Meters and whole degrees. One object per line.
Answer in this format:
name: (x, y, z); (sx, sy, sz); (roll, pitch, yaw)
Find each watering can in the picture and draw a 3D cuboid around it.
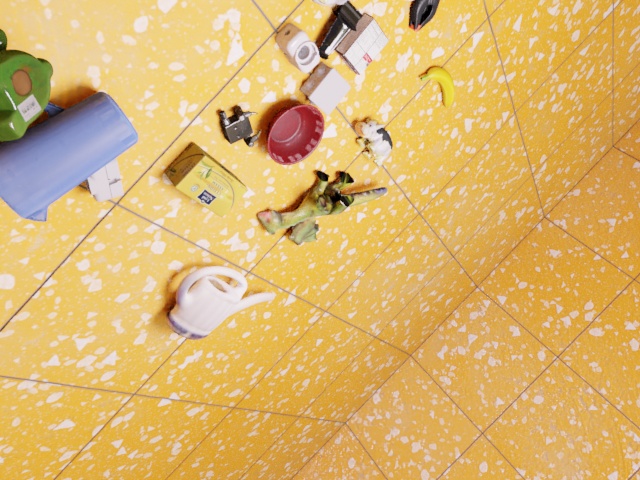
watering can: (-0.278, 0.182, 1.425); (0.224, 0.106, 0.343); (-47, 145, 5)

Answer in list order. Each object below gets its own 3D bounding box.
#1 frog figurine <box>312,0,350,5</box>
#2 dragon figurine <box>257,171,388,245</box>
frog figurine: (0.027, -0.542, 1.033); (0.162, 0.123, 0.135); (-55, 161, -62)
dragon figurine: (0.005, -0.075, 1.487); (0.411, 0.124, 0.238); (-1, 144, -43)
